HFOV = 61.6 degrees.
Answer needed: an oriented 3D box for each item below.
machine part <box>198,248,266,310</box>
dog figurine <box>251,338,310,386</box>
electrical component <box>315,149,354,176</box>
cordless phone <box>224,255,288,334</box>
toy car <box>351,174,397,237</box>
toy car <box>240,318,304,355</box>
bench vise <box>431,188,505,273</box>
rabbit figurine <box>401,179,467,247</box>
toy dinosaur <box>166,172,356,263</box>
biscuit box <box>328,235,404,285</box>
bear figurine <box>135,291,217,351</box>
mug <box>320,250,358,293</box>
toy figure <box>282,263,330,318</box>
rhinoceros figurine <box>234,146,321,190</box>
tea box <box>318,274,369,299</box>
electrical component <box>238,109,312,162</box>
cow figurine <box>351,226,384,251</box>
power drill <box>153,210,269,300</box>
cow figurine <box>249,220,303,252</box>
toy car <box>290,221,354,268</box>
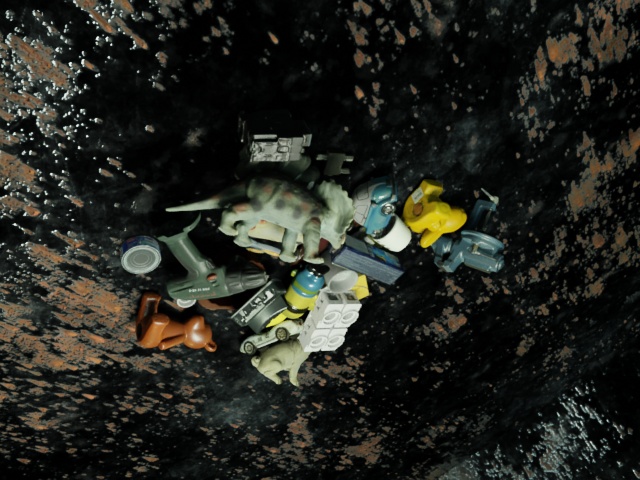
[{"bbox_3d":[-0.221,0.096,1.318,0.179,0.056,0.179,-15,134,-16],"label":"machine part"},{"bbox_3d":[-0.088,0.307,1.560,0.172,0.121,0.190,17,105,-41],"label":"dog figurine"},{"bbox_3d":[0.029,-0.175,1.224,0.094,0.021,0.063,-2,130,-26],"label":"electrical component"},{"bbox_3d":[-0.179,0.126,1.286,0.146,0.089,0.184,-42,124,10],"label":"cordless phone"},{"bbox_3d":[0.124,-0.088,1.306,0.103,0.109,0.161,11,138,-8],"label":"toy car"},{"bbox_3d":[-0.134,0.267,1.482,0.202,0.056,0.073,-26,166,26],"label":"toy car"},{"bbox_3d":[0.416,-0.017,1.482,0.128,0.224,0.240,32,80,-47],"label":"bench vise"},{"bbox_3d":[0.307,-0.055,1.403,0.173,0.122,0.162,10,129,-34],"label":"rabbit figurine"},{"bbox_3d":[-0.087,-0.068,1.098,0.404,0.192,0.131,23,162,-24],"label":"toy dinosaur"},{"bbox_3d":[0.118,0.050,1.354,0.202,0.059,0.063,23,123,-31],"label":"biscuit box"},{"bbox_3d":[-0.342,0.209,1.315,0.196,0.120,0.131,7,122,-33],"label":"bear figurine"},{"bbox_3d":[0.034,0.081,1.396,0.109,0.107,0.080,-38,134,15],"label":"mug"},{"bbox_3d":[-0.045,0.123,1.355,0.089,0.082,0.180,-9,144,-39],"label":"toy figure"},{"bbox_3d":[-0.087,-0.150,1.151,0.190,0.073,0.112,-1,128,-26],"label":"rhinoceros figurine"},{"bbox_3d":[0.042,0.135,1.476,0.170,0.068,0.098,-24,136,-7],"label":"tea box"},{"bbox_3d":[-0.088,-0.209,1.068,0.134,0.115,0.058,-7,136,-22],"label":"electrical component"},{"bbox_3d":[0.129,0.042,1.437,0.098,0.068,0.167,-35,132,14],"label":"cow figurine"},{"bbox_3d":[-0.251,0.039,1.180,0.232,0.086,0.207,-16,125,15],"label":"power drill"},{"bbox_3d":[-0.090,-0.027,1.242,0.195,0.085,0.127,10,166,-19],"label":"cow figurine"},{"bbox_3d":[-0.003,-0.004,1.338,0.202,0.053,0.089,-45,147,21],"label":"toy car"}]
